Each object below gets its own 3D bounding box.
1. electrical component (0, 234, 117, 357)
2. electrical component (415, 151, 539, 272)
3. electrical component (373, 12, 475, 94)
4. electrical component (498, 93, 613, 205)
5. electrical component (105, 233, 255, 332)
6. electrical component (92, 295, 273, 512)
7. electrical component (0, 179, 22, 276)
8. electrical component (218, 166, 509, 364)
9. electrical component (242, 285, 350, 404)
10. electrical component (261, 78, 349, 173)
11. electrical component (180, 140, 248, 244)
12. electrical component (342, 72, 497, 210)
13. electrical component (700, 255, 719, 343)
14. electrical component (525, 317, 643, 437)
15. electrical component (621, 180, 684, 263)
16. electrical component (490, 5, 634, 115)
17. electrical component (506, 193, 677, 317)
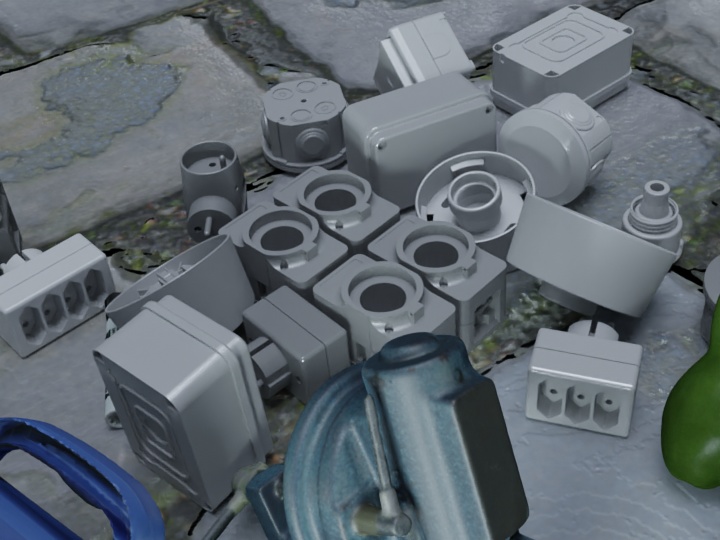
[{"bbox_3d":[-0.236,0.009,0.789,0.083,0.047,0.076,-34,50,-28],"label":"electrical component"},{"bbox_3d":[0.091,-0.041,0.816,0.099,0.064,0.099,-8,52,10],"label":"electrical component"},{"bbox_3d":[0.048,-0.164,0.924,0.061,0.096,0.061,-21,73,-17],"label":"electrical component"},{"bbox_3d":[0.153,-0.095,0.841,0.080,0.080,0.051,27,46,31],"label":"electrical component"},{"bbox_3d":[-0.124,0.017,0.741,0.099,0.064,0.099,-21,26,11],"label":"electrical component"},{"bbox_3d":[-0.103,0.080,0.647,0.078,0.113,0.057,27,54,31],"label":"electrical component"},{"bbox_3d":[-0.358,-0.025,0.797,0.186,0.105,0.060,-14,42,-9],"label":"electrical component"},{"bbox_3d":[0.000,0.000,0.764,0.186,0.060,0.105,30,52,33],"label":"electrical component"},{"bbox_3d":[-0.056,0.060,0.714,0.077,0.047,0.066,-33,49,-28],"label":"electrical component"},{"bbox_3d":[-0.045,-0.123,0.913,0.080,0.051,0.080,-3,42,3],"label":"electrical component"},{"bbox_3d":[-0.110,-0.044,0.813,0.043,0.077,0.079,-3,42,2],"label":"electrical component"},{"bbox_3d":[0.050,-0.101,0.860,0.113,0.078,0.057,-20,41,-16],"label":"electrical component"},{"bbox_3d":[0.268,0.025,0.714,0.080,0.051,0.080,-3,42,3],"label":"electrical component"},{"bbox_3d":[0.147,0.059,0.693,0.066,0.047,0.076,10,43,16],"label":"electrical component"},{"bbox_3d":[0.212,-0.035,0.780,0.048,0.062,0.048,-3,42,3],"label":"electrical component"},{"bbox_3d":[0.178,-0.178,0.947,0.113,0.057,0.078,-31,48,-26],"label":"electrical component"},{"bbox_3d":[0.151,-0.004,0.729,0.108,0.060,0.108,22,8,-3],"label":"electrical component"}]
